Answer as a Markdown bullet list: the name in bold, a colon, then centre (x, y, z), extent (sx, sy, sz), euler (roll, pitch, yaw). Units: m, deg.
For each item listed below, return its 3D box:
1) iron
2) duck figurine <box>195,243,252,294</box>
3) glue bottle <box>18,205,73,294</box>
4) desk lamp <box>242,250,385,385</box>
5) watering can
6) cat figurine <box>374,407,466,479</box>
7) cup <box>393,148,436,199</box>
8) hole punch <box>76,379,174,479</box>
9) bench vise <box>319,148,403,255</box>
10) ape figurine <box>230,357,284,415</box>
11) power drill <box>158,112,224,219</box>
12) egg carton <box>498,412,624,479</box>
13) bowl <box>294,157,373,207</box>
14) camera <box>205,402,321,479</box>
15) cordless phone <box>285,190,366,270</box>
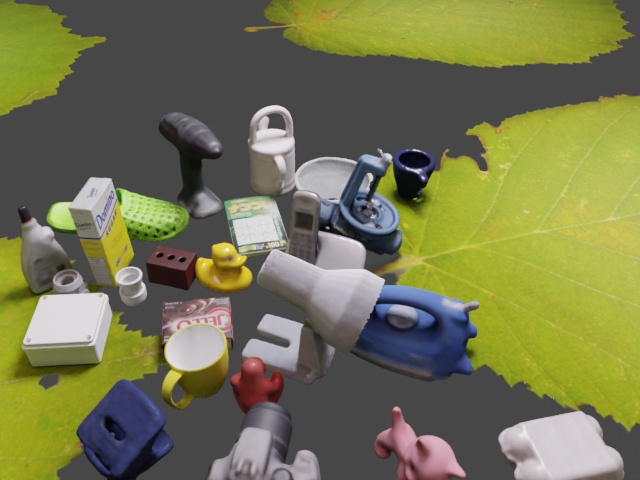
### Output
- **iron**: centre (0.122, 0.122, 0.905), extent (0.258, 0.141, 0.119), euler (12, 42, 11)
- **duck figurine**: centre (-0.175, 0.042, 1.025), extent (0.104, 0.086, 0.077), euler (10, 41, 9)
- **glue bottle**: centre (-0.481, 0.011, 0.980), extent (0.078, 0.173, 0.037), euler (-28, 49, -30)
- **desk lamp**: centre (-0.015, 0.115, 0.850), extent (0.203, 0.214, 0.118), euler (14, 42, 14)
- **watering can**: centre (-0.108, -0.202, 1.228), extent (0.101, 0.194, 0.172), euler (-29, 50, -31)
- **cat figurine**: centre (0.128, 0.276, 0.744), extent (0.067, 0.118, 0.127), euler (-17, 44, -21)
- **cup**: centre (0.203, -0.129, 1.234), extent (0.092, 0.095, 0.117), euler (-7, 42, -11)
- **hole punch**: centre (-0.263, 0.260, 0.765), extent (0.108, 0.091, 0.101), euler (31, 48, 29)
- **bench vise**: centre (0.057, -0.065, 1.058), extent (0.207, 0.220, 0.121), euler (-3, 41, -5)
- **ape figurine**: centre (-0.094, 0.206, 0.834), extent (0.077, 0.092, 0.076), euler (10, 41, 9)
- **power drill**: centre (-0.250, -0.152, 1.153), extent (0.076, 0.208, 0.228), euler (-25, 47, -28)
- **egg carton**: centre (0.323, 0.293, 0.770), extent (0.150, 0.069, 0.107), euler (-8, 42, -11)
- **bowl**: centre (0.028, -0.102, 1.210), extent (0.167, 0.075, 0.167), euler (1, 41, -1)
- **camera**: centre (-0.063, 0.280, 0.743), extent (0.143, 0.101, 0.137), euler (8, 41, 6)
- **cordless phone**: centre (0.009, 0.004, 1.003), extent (0.147, 0.185, 0.094), euler (11, 41, 10)
